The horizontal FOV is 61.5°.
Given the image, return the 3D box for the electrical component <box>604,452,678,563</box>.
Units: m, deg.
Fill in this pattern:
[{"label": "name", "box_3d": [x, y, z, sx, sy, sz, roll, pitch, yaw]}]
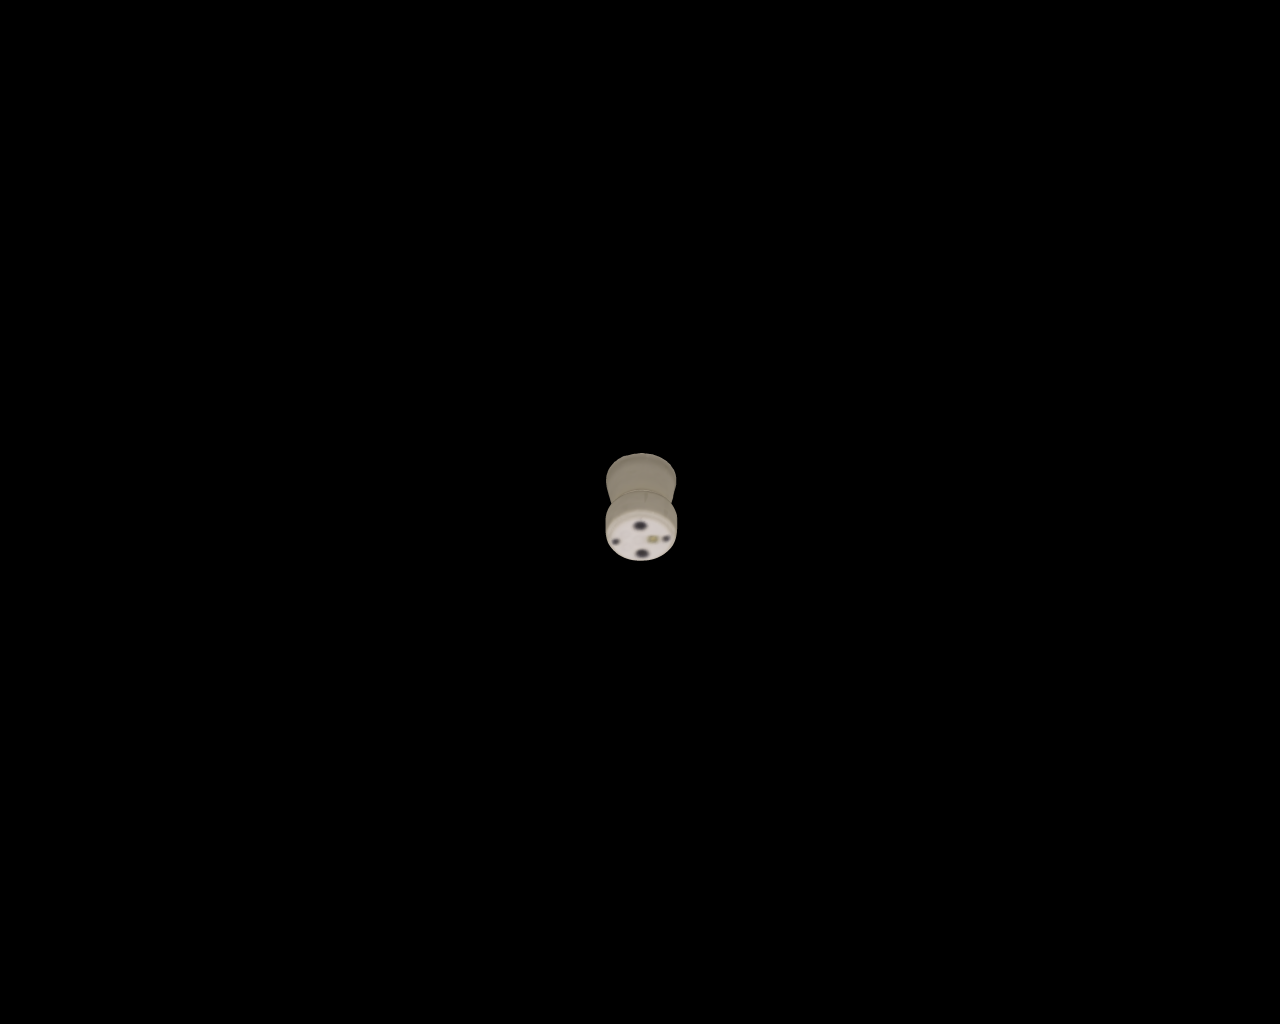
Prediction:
[{"label": "electrical component", "box_3d": [0.001, -0.003, 0.650, 0.045, 0.044, 0.055, 0, 43, 0]}]
